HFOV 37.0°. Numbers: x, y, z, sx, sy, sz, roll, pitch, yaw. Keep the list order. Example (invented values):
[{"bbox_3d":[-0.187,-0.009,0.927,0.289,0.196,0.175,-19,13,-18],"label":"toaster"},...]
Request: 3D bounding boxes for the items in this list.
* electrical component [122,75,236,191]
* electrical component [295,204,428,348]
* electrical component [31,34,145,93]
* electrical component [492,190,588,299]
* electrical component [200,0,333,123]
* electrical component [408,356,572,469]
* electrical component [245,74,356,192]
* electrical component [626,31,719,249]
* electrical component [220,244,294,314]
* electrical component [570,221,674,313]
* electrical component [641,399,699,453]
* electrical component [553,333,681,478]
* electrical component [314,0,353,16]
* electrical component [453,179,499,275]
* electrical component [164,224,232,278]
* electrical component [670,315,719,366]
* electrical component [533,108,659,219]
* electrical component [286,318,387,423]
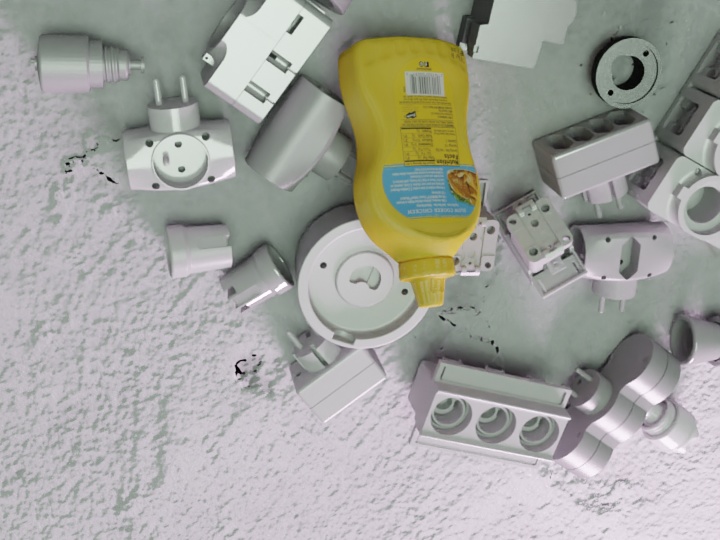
[{"bbox_3d":[-0.133,-0.101,0.781,0.077,0.044,0.079,-8,113,-9],"label":"electrical component"},{"bbox_3d":[0.000,0.000,0.842,0.108,0.060,0.108,-4,113,-11],"label":"electrical component"},{"bbox_3d":[-0.191,-0.144,0.752,0.078,0.040,0.040,-1,112,-12],"label":"electrical component"},{"bbox_3d":[0.142,-0.024,0.855,0.042,0.064,0.081,-31,74,2],"label":"electrical component"},{"bbox_3d":[-0.071,-0.161,0.766,0.056,0.050,0.089,33,102,-22],"label":"electrical component"},{"bbox_3d":[0.107,0.117,0.913,0.121,0.063,0.078,13,109,-17],"label":"electrical component"},{"bbox_3d":[-0.033,-0.093,0.806,0.079,0.044,0.077,31,103,-22],"label":"electrical component"},{"bbox_3d":[0.295,-0.102,0.863,0.089,0.061,0.150,25,105,-20],"label":"electrical component"},{"bbox_3d":[-0.081,0.008,0.841,0.046,0.040,0.040,-32,115,8],"label":"electrical component"},{"bbox_3d":[0.214,-0.001,0.898,0.077,0.043,0.079,-3,112,-11],"label":"electrical component"},{"bbox_3d":[0.271,0.135,0.967,0.062,0.043,0.043,37,100,-22],"label":"electrical component"},{"bbox_3d":[0.207,0.111,0.938,0.074,0.052,0.138,34,102,-22],"label":"electrical component"},{"bbox_3d":[-0.035,-0.228,0.717,0.108,0.108,0.060,36,94,-23],"label":"electrical component"},{"bbox_3d":[0.080,-0.029,0.846,0.042,0.063,0.081,-1,113,-12],"label":"electrical component"},{"bbox_3d":[-0.124,-0.016,0.822,0.046,0.040,0.040,-7,114,-15],"label":"electrical component"},{"bbox_3d":[0.307,0.062,0.944,0.055,0.045,0.045,2,112,-13],"label":"electrical component"},{"bbox_3d":[0.192,-0.078,0.859,0.083,0.047,0.075,-21,115,-3],"label":"electrical component"},{"bbox_3d":[-0.029,0.070,0.873,0.066,0.047,0.076,-36,115,4],"label":"electrical component"}]
